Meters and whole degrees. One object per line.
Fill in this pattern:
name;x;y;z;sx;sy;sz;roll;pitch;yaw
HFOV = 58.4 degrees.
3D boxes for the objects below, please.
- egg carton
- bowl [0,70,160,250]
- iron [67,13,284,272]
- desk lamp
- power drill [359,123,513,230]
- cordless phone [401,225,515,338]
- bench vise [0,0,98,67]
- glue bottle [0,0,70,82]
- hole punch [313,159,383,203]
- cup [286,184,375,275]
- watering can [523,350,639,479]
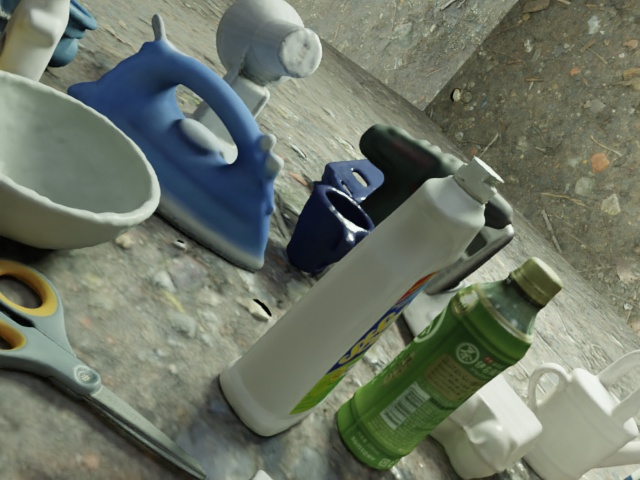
egg carton;0.176;0.195;0.621;0.151;0.069;0.107;8;39;-55
bowl;-0.209;-0.047;0.425;0.168;0.074;0.167;35;22;-16
iron;-0.120;-0.100;0.590;0.258;0.141;0.119;42;21;1
desk lamp;-0.087;-0.200;0.741;0.118;0.213;0.203;27;25;-33
power drill;0.113;-0.039;0.778;0.229;0.208;0.076;50;22;21
cordless phone;0.191;0.059;0.754;0.094;0.185;0.147;28;24;-31
bench vise;-0.267;-0.254;0.529;0.122;0.219;0.207;37;21;-9
glue bottle;-0.238;-0.167;0.474;0.037;0.173;0.078;23;27;-39
hole punch;0.060;-0.084;0.939;0.101;0.091;0.108;14;33;-50
cup;0.006;0.002;0.671;0.092;0.095;0.117;33;22;-20
watering can;0.343;0.212;0.703;0.173;0.194;0.101;34;22;-18
